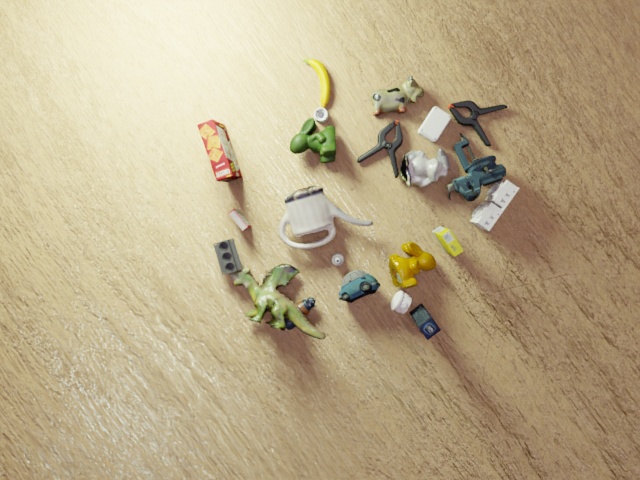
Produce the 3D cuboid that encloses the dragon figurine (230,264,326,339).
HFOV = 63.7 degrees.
[{"bbox_3d":[-0.148,0.205,1.912,0.411,0.245,0.121,13,-12,9],"label":"dragon figurine"}]

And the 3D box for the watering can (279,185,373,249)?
[{"bbox_3d":[0.006,-0.096,1.908,0.347,0.224,0.104,-16,1,3],"label":"watering can"}]

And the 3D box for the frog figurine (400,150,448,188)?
[{"bbox_3d":[0.381,-0.264,1.892,0.160,0.139,0.121,-8,-11,-10],"label":"frog figurine"}]
